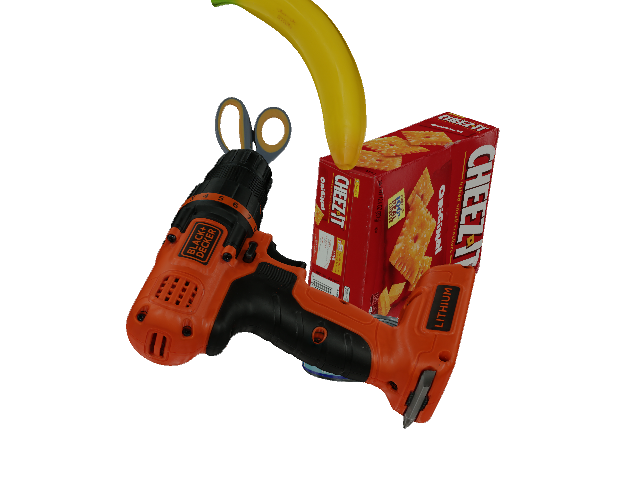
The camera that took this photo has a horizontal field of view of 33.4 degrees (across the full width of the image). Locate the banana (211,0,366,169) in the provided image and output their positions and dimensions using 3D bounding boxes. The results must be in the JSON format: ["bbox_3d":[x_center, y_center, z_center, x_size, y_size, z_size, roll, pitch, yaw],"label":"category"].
[{"bbox_3d":[-0.009,-0.146,0.869,0.070,0.198,0.037,-39,-21,7],"label":"banana"}]

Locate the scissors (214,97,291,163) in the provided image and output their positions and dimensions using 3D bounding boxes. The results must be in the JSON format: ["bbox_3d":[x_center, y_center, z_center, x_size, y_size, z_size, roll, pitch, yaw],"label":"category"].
[{"bbox_3d":[-0.065,-0.067,1.200,0.096,0.202,0.016,-13,-6,-15],"label":"scissors"}]

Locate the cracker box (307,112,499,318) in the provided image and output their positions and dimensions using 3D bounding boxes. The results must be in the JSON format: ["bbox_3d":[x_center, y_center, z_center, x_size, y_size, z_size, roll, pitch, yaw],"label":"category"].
[{"bbox_3d":[0.082,-0.018,1.015,0.072,0.164,0.213,23,30,33],"label":"cracker box"}]

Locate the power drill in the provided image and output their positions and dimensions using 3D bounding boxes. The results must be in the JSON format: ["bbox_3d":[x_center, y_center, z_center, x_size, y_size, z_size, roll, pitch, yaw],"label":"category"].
[{"bbox_3d":[-0.005,0.024,0.648,0.187,0.057,0.184,17,42,4],"label":"power drill"}]

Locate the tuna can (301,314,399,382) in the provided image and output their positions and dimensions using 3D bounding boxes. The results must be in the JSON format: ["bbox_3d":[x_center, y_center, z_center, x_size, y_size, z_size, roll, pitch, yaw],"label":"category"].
[{"bbox_3d":[0.027,0.083,0.834,0.086,0.034,0.086,-1,10,0],"label":"tuna can"}]
